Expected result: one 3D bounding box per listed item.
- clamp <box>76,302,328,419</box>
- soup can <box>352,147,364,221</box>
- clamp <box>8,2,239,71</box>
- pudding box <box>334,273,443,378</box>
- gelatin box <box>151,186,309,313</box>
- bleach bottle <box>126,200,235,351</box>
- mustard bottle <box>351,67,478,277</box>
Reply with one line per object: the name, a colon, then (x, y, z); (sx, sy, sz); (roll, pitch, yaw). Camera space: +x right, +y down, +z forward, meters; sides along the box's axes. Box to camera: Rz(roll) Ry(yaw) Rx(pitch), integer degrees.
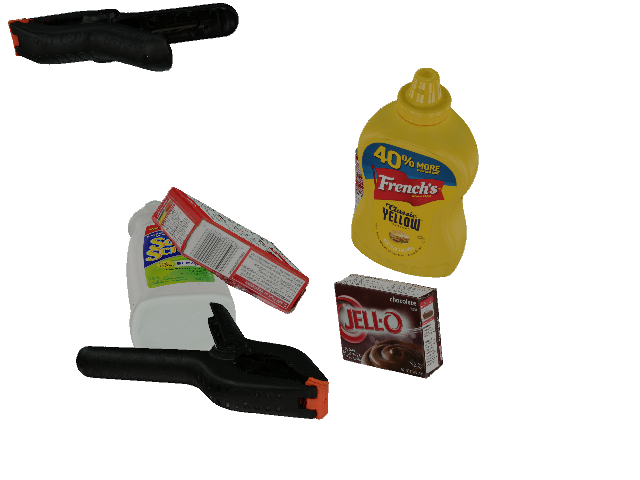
clamp: (-0.072, 0.099, 0.884); (0.210, 0.036, 0.164); (11, 21, 31)
soup can: (0.072, -0.057, 1.255); (0.068, 0.102, 0.068); (2, 28, -1)
clamp: (-0.148, -0.154, 0.791); (0.172, 0.039, 0.120); (10, 22, 28)
pudding box: (0.071, 0.088, 1.117); (0.114, 0.090, 0.039); (7, 24, 37)
gelatin box: (-0.058, 0.006, 0.688); (0.089, 0.030, 0.073); (32, 4, -29)
bleach bottle: (-0.159, 0.024, 1.092); (0.102, 0.068, 0.251); (-4, 28, -17)
mustard bottle: (0.077, -0.057, 0.858); (0.096, 0.192, 0.058); (20, 48, 17)
